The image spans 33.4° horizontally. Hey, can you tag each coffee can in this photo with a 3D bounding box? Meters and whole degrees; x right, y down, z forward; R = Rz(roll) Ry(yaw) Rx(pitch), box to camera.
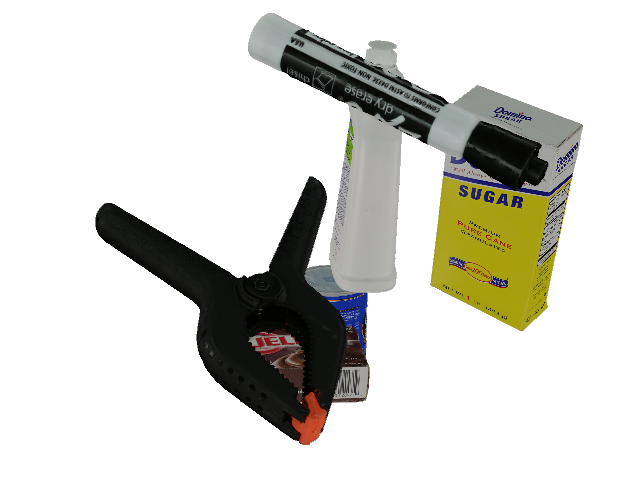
[{"bbox_3d":[0.014,0.116,1.460,0.103,0.140,0.103,0,19,0],"label":"coffee can"}]

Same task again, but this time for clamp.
[{"bbox_3d":[-0.051,0.038,0.680,0.164,0.210,0.036,-4,-43,-17],"label":"clamp"}]

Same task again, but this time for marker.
[{"bbox_3d":[0.028,-0.051,0.392,0.121,0.020,0.020,29,9,17],"label":"marker"}]

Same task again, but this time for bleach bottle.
[{"bbox_3d":[0.053,-0.078,1.101,0.068,0.251,0.102,0,27,-8],"label":"bleach bottle"}]

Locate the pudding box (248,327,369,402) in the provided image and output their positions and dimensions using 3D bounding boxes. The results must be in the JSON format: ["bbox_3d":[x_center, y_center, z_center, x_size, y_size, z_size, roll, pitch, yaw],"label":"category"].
[{"bbox_3d":[-0.018,0.109,0.946,0.113,0.039,0.090,2,18,-7],"label":"pudding box"}]

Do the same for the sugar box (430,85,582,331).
[{"bbox_3d":[0.140,-0.023,0.828,0.093,0.176,0.048,26,46,30],"label":"sugar box"}]
